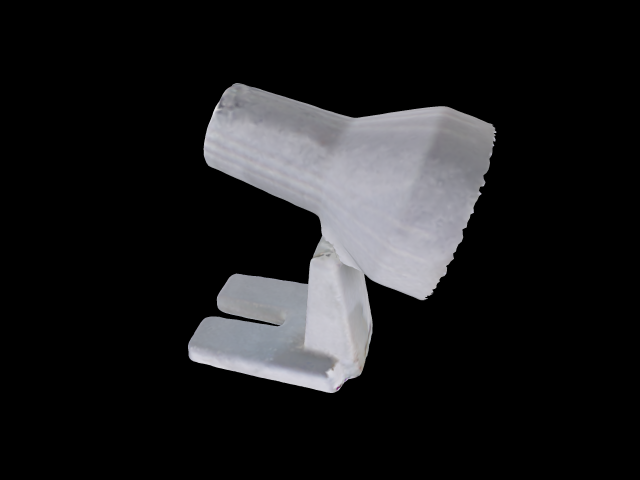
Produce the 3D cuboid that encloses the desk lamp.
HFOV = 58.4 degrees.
[{"bbox_3d":[0.004,0.001,0.400,0.203,0.214,0.118,8,36,12],"label":"desk lamp"}]
